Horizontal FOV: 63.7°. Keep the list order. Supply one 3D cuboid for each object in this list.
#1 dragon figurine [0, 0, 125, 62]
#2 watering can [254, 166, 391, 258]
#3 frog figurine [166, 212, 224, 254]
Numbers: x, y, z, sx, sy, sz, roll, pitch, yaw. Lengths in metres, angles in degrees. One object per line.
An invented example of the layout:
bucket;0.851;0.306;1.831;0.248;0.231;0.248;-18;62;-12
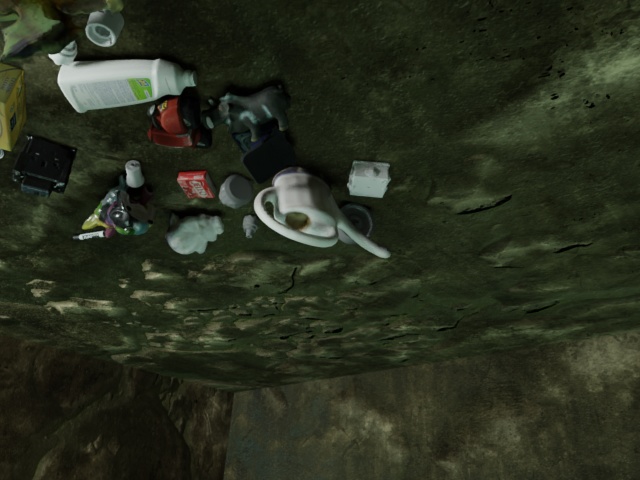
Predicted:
dragon figurine;-0.464;-0.323;0.734;0.245;0.416;0.119;33;144;26
watering can;0.004;-0.063;1.247;0.346;0.230;0.102;16;131;-22
frog figurine;-0.353;-0.016;1.476;0.159;0.125;0.134;7;133;17
